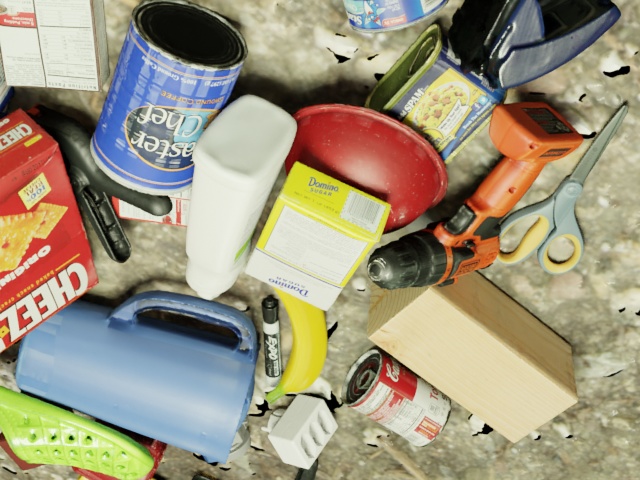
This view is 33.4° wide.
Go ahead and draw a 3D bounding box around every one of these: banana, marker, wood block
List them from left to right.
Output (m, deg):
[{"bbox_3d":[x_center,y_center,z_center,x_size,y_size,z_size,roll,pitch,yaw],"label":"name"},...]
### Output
[{"bbox_3d":[-0.052,0.111,1.156,0.020,0.020,0.121,3,127,5],"label":"marker"},{"bbox_3d":[-0.025,0.091,1.115,0.069,0.037,0.198,-17,124,-23],"label":"banana"},{"bbox_3d":[0.155,0.102,1.082,0.206,0.090,0.091,37,122,-19],"label":"wood block"}]

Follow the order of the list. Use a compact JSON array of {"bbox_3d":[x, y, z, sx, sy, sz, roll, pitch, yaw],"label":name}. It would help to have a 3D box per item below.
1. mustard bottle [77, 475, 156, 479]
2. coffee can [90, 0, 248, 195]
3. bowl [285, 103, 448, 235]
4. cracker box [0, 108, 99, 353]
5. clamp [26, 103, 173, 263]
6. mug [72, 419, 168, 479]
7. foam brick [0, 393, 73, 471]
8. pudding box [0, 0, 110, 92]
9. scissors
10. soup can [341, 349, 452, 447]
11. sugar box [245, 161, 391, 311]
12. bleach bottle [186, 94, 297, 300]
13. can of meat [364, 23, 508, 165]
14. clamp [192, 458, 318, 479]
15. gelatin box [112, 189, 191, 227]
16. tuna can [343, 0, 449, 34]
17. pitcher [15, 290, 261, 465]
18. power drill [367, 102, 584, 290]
[{"bbox_3d":[-0.215,0.335,1.320,0.191,0.058,0.096,35,128,-19],"label":"mustard bottle"},{"bbox_3d":[-0.134,-0.124,0.935,0.102,0.102,0.140,21,126,-9],"label":"coffee can"},{"bbox_3d":[0.031,-0.050,0.964,0.162,0.055,0.162,16,151,9],"label":"bowl"},{"bbox_3d":[-0.303,0.007,0.987,0.072,0.164,0.214,39,152,28],"label":"cracker box"},{"bbox_3d":[-0.211,-0.062,1.000,0.120,0.039,0.171,-30,105,42],"label":"clamp"},{"bbox_3d":[-0.228,0.241,1.233,0.081,0.093,0.117,32,121,-11],"label":"mug"},{"bbox_3d":[-0.327,0.217,1.232,0.051,0.078,0.053,-18,123,17],"label":"foam brick"},{"bbox_3d":[-0.236,-0.188,0.941,0.090,0.039,0.113,4,130,1],"label":"pudding box"},{"bbox_3d":[0.248,-0.035,1.012,0.096,0.016,0.202,32,124,-19],"label":"scissors"},{"bbox_3d":[0.083,0.173,1.156,0.102,0.068,0.069,33,123,-18],"label":"soup can"},{"bbox_3d":[-0.006,0.001,0.969,0.093,0.048,0.176,26,156,-3],"label":"sugar box"},{"bbox_3d":[-0.089,-0.017,0.993,0.068,0.102,0.251,30,142,6],"label":"bleach bottle"},{"bbox_3d":[0.102,-0.124,0.937,0.084,0.057,0.102,32,124,-19],"label":"can of meat"},{"bbox_3d":[-0.057,0.343,1.321,0.165,0.036,0.210,-9,126,14],"label":"clamp"},{"bbox_3d":[-0.157,-0.053,1.037,0.089,0.030,0.073,8,127,3],"label":"gelatin box"},{"bbox_3d":[0.060,-0.202,0.864,0.086,0.086,0.034,-11,124,14],"label":"tuna can"},{"bbox_3d":[-0.187,0.131,1.127,0.243,0.149,0.145,17,162,-3],"label":"pitcher"},{"bbox_3d":[0.136,-0.035,0.945,0.057,0.184,0.188,48,123,21],"label":"power drill"}]
